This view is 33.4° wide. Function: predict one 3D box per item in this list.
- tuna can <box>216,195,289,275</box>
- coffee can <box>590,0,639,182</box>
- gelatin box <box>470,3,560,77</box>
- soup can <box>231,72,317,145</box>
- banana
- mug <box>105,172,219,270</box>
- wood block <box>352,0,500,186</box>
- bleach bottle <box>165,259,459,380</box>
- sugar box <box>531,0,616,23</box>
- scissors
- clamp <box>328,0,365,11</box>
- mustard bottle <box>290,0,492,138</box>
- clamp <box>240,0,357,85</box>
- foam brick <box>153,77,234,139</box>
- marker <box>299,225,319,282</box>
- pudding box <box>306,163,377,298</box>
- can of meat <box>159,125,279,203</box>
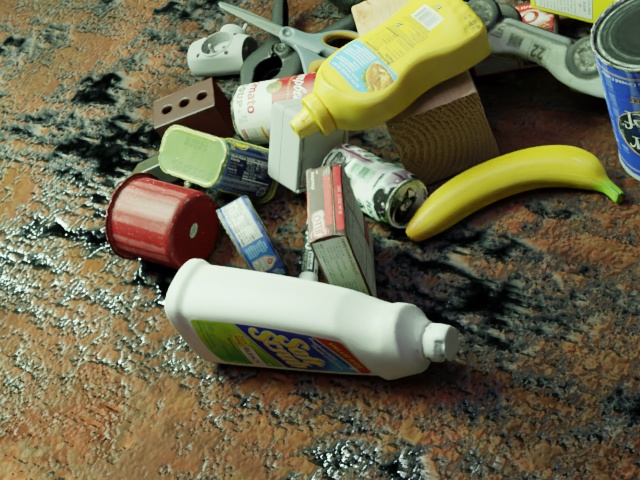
[{"bbox_3d":[-0.064,0.001,1.019,0.033,0.086,0.086,-30,43,-2],"label":"tuna can"},{"bbox_3d":[0.293,-0.128,0.901,0.103,0.140,0.103,-15,45,16],"label":"coffee can"},{"bbox_3d":[0.201,-0.210,1.105,0.089,0.030,0.073,-6,48,23],"label":"gelatin box"},{"bbox_3d":[-0.036,-0.141,1.146,0.102,0.068,0.068,-6,49,25],"label":"soup can"},{"bbox_3d":[0.171,-0.048,0.970,0.198,0.037,0.069,-13,46,18],"label":"banana"},{"bbox_3d":[-0.150,-0.020,1.093,0.082,0.093,0.117,15,24,31],"label":"mug"},{"bbox_3d":[0.103,-0.162,1.073,0.091,0.090,0.206,-22,44,10],"label":"wood block"},{"bbox_3d":[-0.005,0.071,0.909,0.251,0.102,0.068,3,51,31],"label":"bleach bottle"},{"bbox_3d":[0.307,-0.250,1.054,0.176,0.048,0.093,25,61,29],"label":"sugar box"},{"bbox_3d":[-0.034,-0.212,1.199,0.202,0.016,0.096,13,67,12],"label":"scissors"},{"bbox_3d":[0.077,-0.295,1.244,0.210,0.036,0.164,4,47,31],"label":"clamp"},{"bbox_3d":[0.055,-0.153,0.980,0.191,0.058,0.096,-34,48,-5],"label":"mustard bottle"},{"bbox_3d":[-0.045,-0.219,1.240,0.120,0.039,0.171,28,66,38],"label":"clamp"},{"bbox_3d":[-0.143,-0.139,1.213,0.078,0.051,0.053,-20,44,11],"label":"foam brick"},{"bbox_3d":[-0.007,0.001,1.035,0.020,0.020,0.121,-11,47,20],"label":"marker"},{"bbox_3d":[0.019,0.001,0.952,0.039,0.113,0.090,-13,46,13],"label":"pudding box"},{"bbox_3d":[-0.105,-0.079,1.103,0.102,0.083,0.057,20,95,39],"label":"can of meat"}]
